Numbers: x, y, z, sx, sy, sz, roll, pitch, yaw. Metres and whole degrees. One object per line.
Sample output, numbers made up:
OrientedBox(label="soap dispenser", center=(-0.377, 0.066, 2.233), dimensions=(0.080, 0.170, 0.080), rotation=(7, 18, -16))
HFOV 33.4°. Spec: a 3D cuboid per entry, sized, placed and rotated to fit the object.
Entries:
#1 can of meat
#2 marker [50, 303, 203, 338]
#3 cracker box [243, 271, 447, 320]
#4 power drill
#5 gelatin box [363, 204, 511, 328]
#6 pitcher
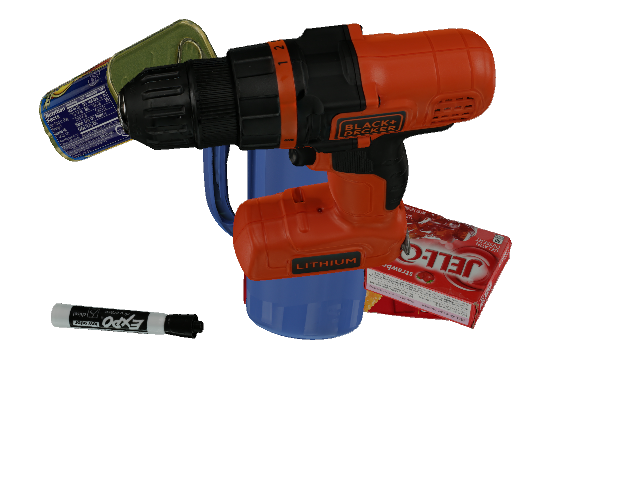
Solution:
OrientedBox(label="can of meat", center=(-0.130, -0.101, 0.726), dimensions=(0.084, 0.057, 0.101), rotation=(-15, 19, 39))
OrientedBox(label="marker", center=(-0.151, 0.063, 0.834), dimensions=(0.121, 0.020, 0.020), rotation=(4, 1, 10))
OrientedBox(label="cracker box", center=(0.040, 0.025, 1.139), dimensions=(0.214, 0.072, 0.164), rotation=(5, 15, 10))
OrientedBox(label="power drill", center=(-0.010, -0.041, 0.577), dimensions=(0.184, 0.057, 0.188), rotation=(-6, -25, -7))
OrientedBox(label="gelatin box", center=(0.086, 0.017, 0.784), dimensions=(0.089, 0.030, 0.073), rotation=(19, 49, 18))
OrientedBox(label="pitcher", center=(-0.016, -0.040, 0.946), dimensions=(0.149, 0.243, 0.144), rotation=(9, 17, 15))
